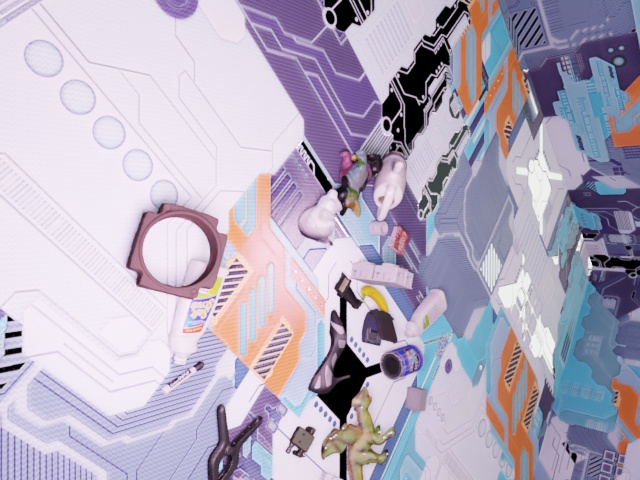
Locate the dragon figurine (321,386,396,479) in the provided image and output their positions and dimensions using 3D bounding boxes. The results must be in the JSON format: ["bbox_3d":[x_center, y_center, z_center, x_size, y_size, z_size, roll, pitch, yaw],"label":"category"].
[{"bbox_3d":[0.103,0.692,1.712,0.241,0.411,0.123,23,-3,-26],"label":"dragon figurine"}]

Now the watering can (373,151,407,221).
[{"bbox_3d":[0.247,-0.212,1.751,0.104,0.229,0.340,14,-34,1],"label":"watering can"}]

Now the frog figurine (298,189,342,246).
[{"bbox_3d":[0.005,-0.078,1.554,0.122,0.158,0.139,13,11,-18],"label":"frog figurine"}]
